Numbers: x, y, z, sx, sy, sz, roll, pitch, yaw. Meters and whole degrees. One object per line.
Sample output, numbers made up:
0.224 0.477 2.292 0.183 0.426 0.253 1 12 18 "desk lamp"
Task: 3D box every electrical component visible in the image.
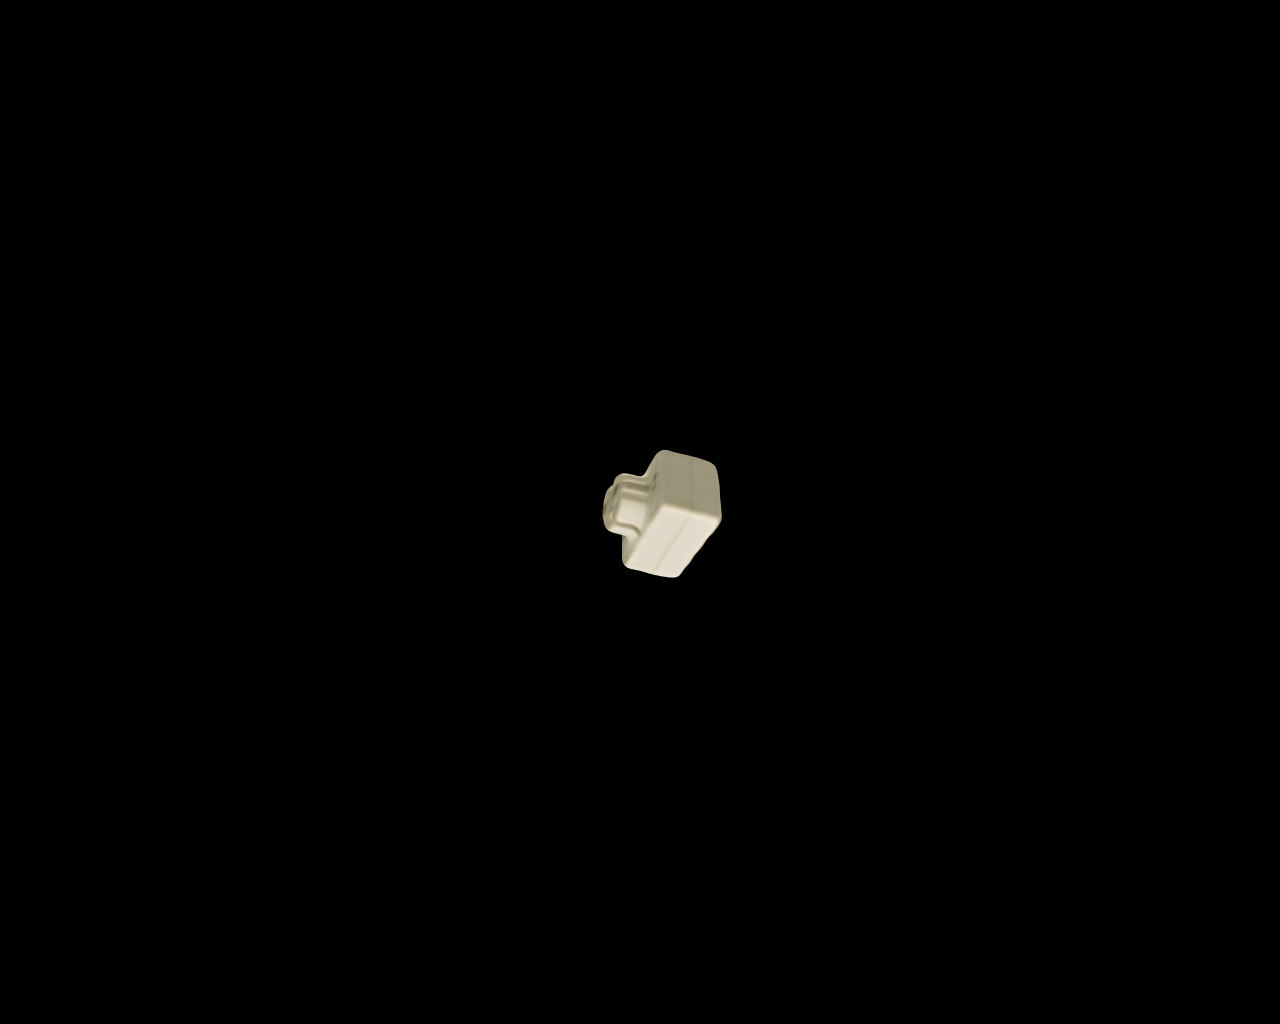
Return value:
0.001 -0.003 0.650 0.077 0.047 0.065 14 -42 -16 "electrical component"
